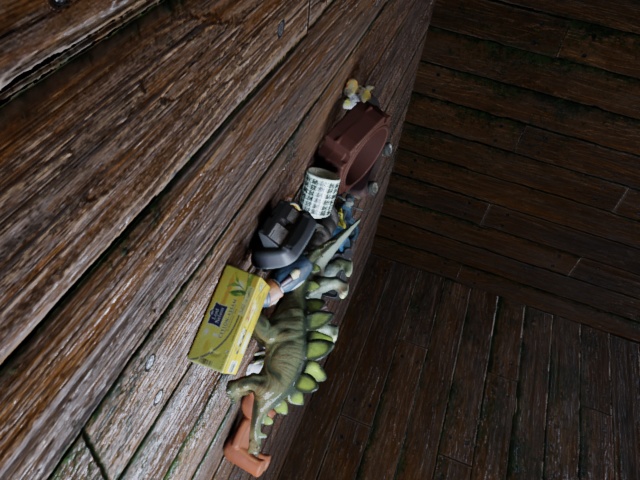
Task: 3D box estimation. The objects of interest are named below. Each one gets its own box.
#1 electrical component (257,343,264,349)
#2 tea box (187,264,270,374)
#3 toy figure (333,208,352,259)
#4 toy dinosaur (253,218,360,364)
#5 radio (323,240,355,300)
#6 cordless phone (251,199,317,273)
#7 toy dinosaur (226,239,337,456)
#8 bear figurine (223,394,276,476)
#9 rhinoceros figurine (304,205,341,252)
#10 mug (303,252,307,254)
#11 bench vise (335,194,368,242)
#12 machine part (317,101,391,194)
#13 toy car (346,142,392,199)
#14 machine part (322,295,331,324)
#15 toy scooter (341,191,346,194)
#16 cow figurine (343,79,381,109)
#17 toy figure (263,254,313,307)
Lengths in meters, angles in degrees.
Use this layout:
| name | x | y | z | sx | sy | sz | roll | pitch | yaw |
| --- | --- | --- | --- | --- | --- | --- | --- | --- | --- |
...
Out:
| name | x | y | z | sx | sy | sz | roll | pitch | yaw |
| --- | --- | --- | --- | --- | --- | --- | --- | --- | --- |
| electrical component | -0.113 | 0.255 | 1.339 | 0.048 | 0.075 | 0.119 | -58 | 144 | -54 |
| tea box | -0.152 | 0.138 | 0.919 | 0.098 | 0.068 | 0.169 | 78 | 31 | -73 |
| toy figure | 0.030 | -0.015 | 1.461 | 0.089 | 0.082 | 0.180 | 113 | -36 | -44 |
| toy dinosaur | -0.036 | 0.131 | 1.238 | 0.131 | 0.192 | 0.404 | 103 | -1 | -83 |
| radio | 0.022 | 0.080 | 1.590 | 0.229 | 0.131 | 0.073 | 101 | 6 | -51 |
| cordless phone | -0.093 | 0.025 | 1.058 | 0.184 | 0.089 | 0.146 | -54 | -175 | 44 |
| toy dinosaur | -0.070 | 0.205 | 1.118 | 0.105 | 0.199 | 0.471 | 99 | 2 | -73 |
| bear figurine | -0.159 | 0.471 | 1.362 | 0.196 | 0.132 | 0.120 | -63 | 170 | -13 |
| rhinoceros figurine | -0.003 | -0.004 | 1.349 | 0.112 | 0.073 | 0.190 | 51 | 45 | -39 |
| mug | -0.027 | 0.044 | 1.424 | 0.109 | 0.081 | 0.107 | -20 | 117 | -74 |
| bench vise | 0.071 | -0.068 | 1.648 | 0.240 | 0.129 | 0.223 | 107 | 8 | -56 |
| machine part | 0.084 | -0.226 | 1.338 | 0.201 | 0.087 | 0.200 | -49 | 165 | -19 |
| toy car | 0.135 | -0.196 | 1.465 | 0.053 | 0.089 | 0.202 | 55 | 49 | -45 |
| machine part | -0.022 | 0.207 | 1.565 | 0.179 | 0.056 | 0.179 | 165 | -90 | -74 |
| toy scooter | 0.077 | -0.206 | 1.547 | 0.135 | 0.075 | 0.184 | 71 | 35 | -71 |
| cow figurine | 0.114 | -0.357 | 1.398 | 0.068 | 0.098 | 0.167 | -67 | 165 | -3 |
| toy figure | -0.082 | 0.088 | 1.082 | 0.154 | 0.058 | 0.064 | -40 | 164 | -23 |
